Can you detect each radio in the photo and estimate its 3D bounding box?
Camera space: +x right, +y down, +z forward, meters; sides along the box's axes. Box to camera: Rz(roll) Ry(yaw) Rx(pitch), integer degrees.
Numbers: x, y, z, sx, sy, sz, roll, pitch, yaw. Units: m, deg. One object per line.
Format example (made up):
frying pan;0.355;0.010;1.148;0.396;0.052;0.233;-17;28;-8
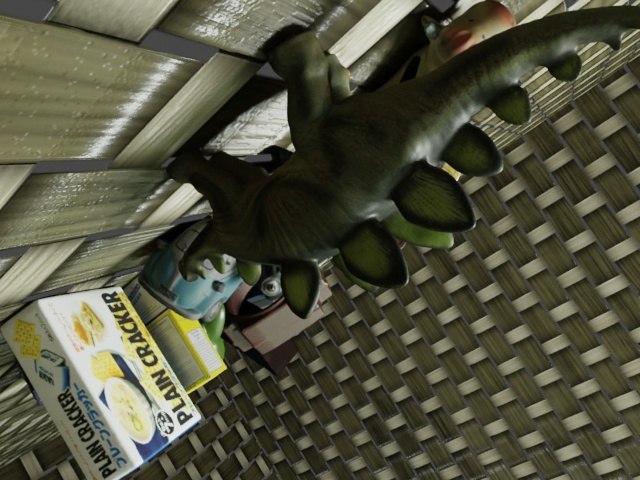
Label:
radio;-0.154;0.179;1.099;0.230;0.131;0.073;21;-119;44

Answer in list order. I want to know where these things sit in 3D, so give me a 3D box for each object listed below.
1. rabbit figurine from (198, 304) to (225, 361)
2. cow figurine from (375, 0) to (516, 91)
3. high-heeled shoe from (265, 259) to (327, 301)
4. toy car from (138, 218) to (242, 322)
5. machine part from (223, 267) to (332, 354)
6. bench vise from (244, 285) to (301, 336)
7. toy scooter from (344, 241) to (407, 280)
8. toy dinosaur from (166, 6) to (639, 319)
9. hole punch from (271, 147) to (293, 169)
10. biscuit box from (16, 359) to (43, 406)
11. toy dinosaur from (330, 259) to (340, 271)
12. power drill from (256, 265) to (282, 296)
rabbit figurine;-0.208;0.140;0.899;0.121;0.170;0.159;-29;173;-34
cow figurine;0.118;-0.171;0.564;0.127;0.085;0.195;-35;178;-46
high-heeled shoe;-0.059;0.057;1.178;0.145;0.086;0.249;-42;-172;3
toy car;-0.142;0.025;0.687;0.103;0.109;0.161;-56;172;27
machine part;-0.095;0.089;0.983;0.201;0.201;0.087;-34;129;1
bench vise;-0.103;0.096;1.233;0.129;0.223;0.241;-31;-155;24
toy scooter;0.104;-0.003;0.936;0.184;0.075;0.135;-44;161;2
toy dinosaur;0.027;-0.059;0.432;0.471;0.198;0.105;-35;176;33
hole punch;-0.050;-0.036;0.636;0.092;0.115;0.142;-26;175;10
biscuit box;-0.431;0.211;0.847;0.063;0.059;0.202;-29;172;-31
toy dinosaur;0.081;-0.064;1.061;0.192;0.131;0.404;-44;173;-20
power drill;-0.002;-0.002;0.766;0.207;0.085;0.232;-24;-158;-5
